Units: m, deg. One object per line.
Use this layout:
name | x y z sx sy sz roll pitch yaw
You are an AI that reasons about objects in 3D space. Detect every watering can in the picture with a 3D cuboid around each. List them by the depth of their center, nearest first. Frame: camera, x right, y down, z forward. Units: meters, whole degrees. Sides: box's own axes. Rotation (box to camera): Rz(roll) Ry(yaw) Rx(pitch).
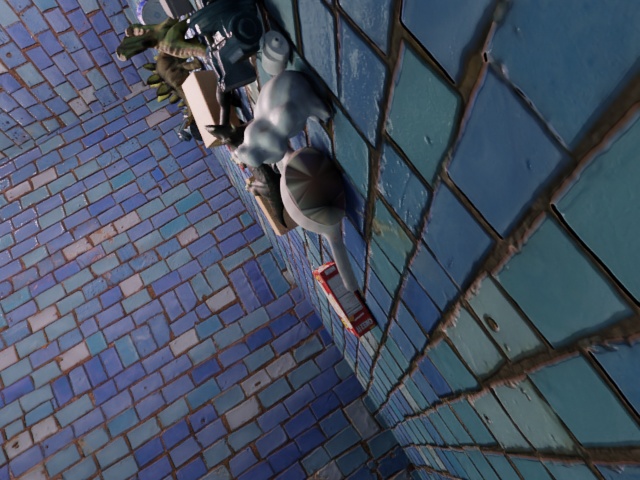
watering can | 0.003 -0.052 1.024 0.348 0.104 0.223 59 170 2

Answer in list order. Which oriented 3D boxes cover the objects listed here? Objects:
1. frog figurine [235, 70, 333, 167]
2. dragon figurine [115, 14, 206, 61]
frog figurine | -0.072 -0.189 0.808 0.139 0.160 0.120 44 161 56
dragon figurine | -0.459 -0.556 1.480 0.418 0.244 0.119 53 164 44
